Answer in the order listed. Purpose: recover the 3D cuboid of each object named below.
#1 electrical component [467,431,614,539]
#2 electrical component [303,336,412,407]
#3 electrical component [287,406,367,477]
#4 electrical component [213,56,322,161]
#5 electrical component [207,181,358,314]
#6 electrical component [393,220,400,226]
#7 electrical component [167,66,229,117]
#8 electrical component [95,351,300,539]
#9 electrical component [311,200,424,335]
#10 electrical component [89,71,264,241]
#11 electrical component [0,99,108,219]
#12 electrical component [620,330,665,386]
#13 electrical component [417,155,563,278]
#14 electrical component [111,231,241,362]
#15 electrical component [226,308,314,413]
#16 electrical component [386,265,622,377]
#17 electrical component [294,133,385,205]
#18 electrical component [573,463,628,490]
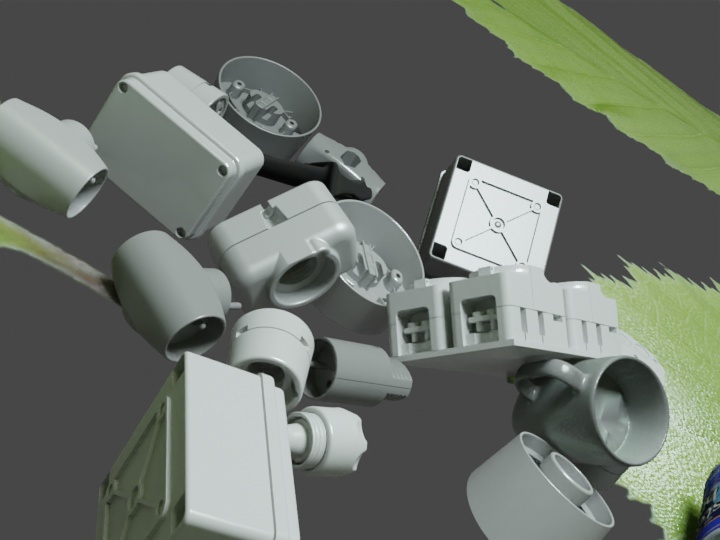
[{"bbox_3d":[0.129,0.165,0.764,0.099,0.064,0.099,39,13,-11],"label":"electrical component"},{"bbox_3d":[0.000,0.073,0.749,0.081,0.043,0.043,13,35,-41],"label":"electrical component"},{"bbox_3d":[-0.030,0.105,0.659,0.062,0.043,0.043,11,37,-41],"label":"electrical component"},{"bbox_3d":[-0.089,-0.140,0.960,0.099,0.064,0.099,29,27,-16],"label":"electrical component"},{"bbox_3d":[-0.052,-0.013,0.767,0.095,0.053,0.059,-26,57,-13],"label":"electrical component"},{"bbox_3d":[-0.009,-0.032,0.908,0.081,0.043,0.043,18,32,-35],"label":"electrical component"},{"bbox_3d":[-0.145,-0.137,0.898,0.047,0.055,0.055,36,26,5],"label":"electrical component"},{"bbox_3d":[-0.081,0.115,0.506,0.056,0.108,0.108,22,30,-23],"label":"electrical component"},{"bbox_3d":[0.000,0.000,0.843,0.099,0.064,0.099,29,27,-17],"label":"electrical component"},{"bbox_3d":[-0.139,-0.085,0.793,0.113,0.078,0.057,40,23,5],"label":"electrical component"},{"bbox_3d":[-0.208,-0.080,0.736,0.077,0.044,0.079,38,26,0],"label":"electrical component"},{"bbox_3d":[0.241,0.097,1.001,0.080,0.051,0.080,29,27,-17],"label":"electrical component"},{"bbox_3d":[0.115,-0.032,0.972,0.109,0.056,0.108,21,68,-7],"label":"electrical component"},{"bbox_3d":[-0.111,0.017,0.699,0.079,0.044,0.077,2,43,-50],"label":"electrical component"},{"bbox_3d":[-0.059,0.060,0.685,0.055,0.055,0.047,30,30,-15],"label":"electrical component"},{"bbox_3d":[0.115,0.042,0.831,0.186,0.105,0.060,12,70,-52],"label":"electrical component"},{"bbox_3d":[-0.015,-0.091,0.996,0.077,0.043,0.079,38,26,0],"label":"electrical component"},{"bbox_3d":[0.199,0.143,0.879,0.055,0.047,0.055,29,27,-17],"label":"electrical component"}]
